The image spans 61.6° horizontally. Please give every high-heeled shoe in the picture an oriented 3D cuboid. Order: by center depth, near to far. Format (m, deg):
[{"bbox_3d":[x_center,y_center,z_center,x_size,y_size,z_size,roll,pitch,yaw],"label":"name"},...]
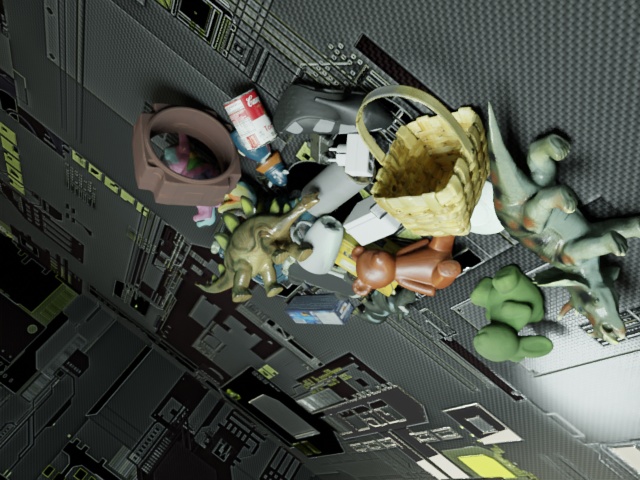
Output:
[{"bbox_3d":[0.015,-0.220,0.957,0.145,0.086,0.249,10,-178,-26],"label":"high-heeled shoe"}]

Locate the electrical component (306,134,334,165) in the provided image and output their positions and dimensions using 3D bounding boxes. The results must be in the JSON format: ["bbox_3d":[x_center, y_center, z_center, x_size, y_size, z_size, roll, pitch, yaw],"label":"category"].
[{"bbox_3d":[-0.001,-0.179,1.006,0.094,0.021,0.063,-131,35,-51],"label":"electrical component"}]

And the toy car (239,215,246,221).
[{"bbox_3d":[-0.243,-0.112,1.312,0.202,0.053,0.089,37,150,-3],"label":"toy car"}]

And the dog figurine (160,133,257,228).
[{"bbox_3d":[-0.257,-0.150,1.217,0.108,0.192,0.219,115,136,-85],"label":"dog figurine"}]

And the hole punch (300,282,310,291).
[{"bbox_3d":[-0.031,0.040,1.282,0.142,0.092,0.116,52,-175,-23],"label":"hole punch"}]

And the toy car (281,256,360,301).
[{"bbox_3d":[0.011,0.078,1.201,0.202,0.056,0.073,20,133,-12],"label":"toy car"}]

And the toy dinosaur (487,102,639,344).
[{"bbox_3d":[0.346,-0.029,0.824,0.405,0.131,0.192,46,146,-3],"label":"toy dinosaur"}]

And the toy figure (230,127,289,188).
[{"bbox_3d":[-0.119,-0.177,1.112,0.154,0.058,0.064,48,147,-21],"label":"toy figure"}]

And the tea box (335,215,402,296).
[{"bbox_3d":[0.105,0.035,1.155,0.170,0.068,0.098,32,146,6],"label":"tea box"}]

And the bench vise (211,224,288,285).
[{"bbox_3d":[-0.161,0.035,1.335,0.223,0.129,0.240,32,165,-6],"label":"bench vise"}]

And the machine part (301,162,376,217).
[{"bbox_3d":[0.032,-0.109,1.040,0.079,0.079,0.243,43,147,-9],"label":"machine part"}]

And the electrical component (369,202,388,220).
[{"bbox_3d":[0.143,-0.087,0.955,0.075,0.048,0.119,40,125,-6],"label":"electrical component"}]

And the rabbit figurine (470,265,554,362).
[{"bbox_3d":[0.343,0.161,0.999,0.159,0.170,0.121,43,147,-9],"label":"rabbit figurine"}]

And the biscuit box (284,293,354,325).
[{"bbox_3d":[-0.005,0.186,1.447,0.203,0.063,0.059,-8,127,47],"label":"biscuit box"}]

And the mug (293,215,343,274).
[{"bbox_3d":[-0.002,-0.003,1.094,0.110,0.081,0.107,44,131,21],"label":"mug"}]

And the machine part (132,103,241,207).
[{"bbox_3d":[-0.270,-0.174,1.094,0.201,0.201,0.087,1,151,-31],"label":"machine part"}]

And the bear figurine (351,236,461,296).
[{"bbox_3d":[0.158,0.041,1.032,0.196,0.120,0.131,2,152,3],"label":"bear figurine"}]

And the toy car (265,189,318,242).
[{"bbox_3d":[-0.078,-0.043,1.198,0.162,0.103,0.109,2,132,39],"label":"toy car"}]

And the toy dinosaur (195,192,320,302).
[{"bbox_3d":[-0.150,0.028,1.146,0.471,0.105,0.199,-42,57,36],"label":"toy dinosaur"}]

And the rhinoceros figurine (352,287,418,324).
[{"bbox_3d":[0.153,0.149,1.248,0.112,0.073,0.190,39,147,-1],"label":"rhinoceros figurine"}]
